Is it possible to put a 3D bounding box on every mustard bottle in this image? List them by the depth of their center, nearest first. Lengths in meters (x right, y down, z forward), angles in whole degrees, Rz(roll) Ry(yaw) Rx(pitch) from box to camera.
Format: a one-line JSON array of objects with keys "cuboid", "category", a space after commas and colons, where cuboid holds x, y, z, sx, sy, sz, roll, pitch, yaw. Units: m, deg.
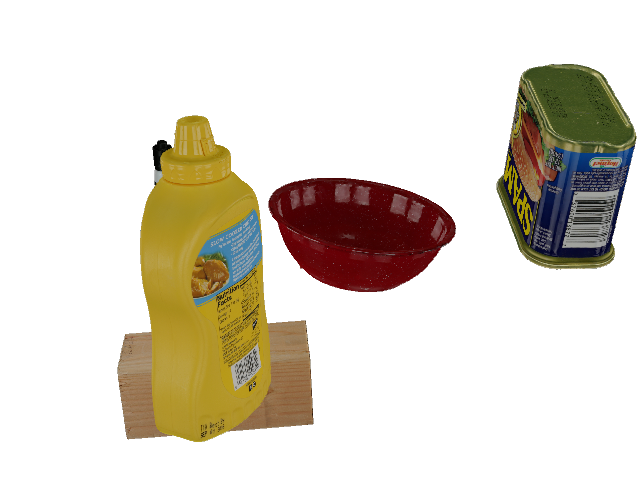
[{"cuboid": [-0.070, 0.019, 0.648, 0.058, 0.192, 0.096, 11, 26, 27], "category": "mustard bottle"}]

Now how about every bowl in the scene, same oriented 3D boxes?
[{"cuboid": [0.033, 0.000, 0.917, 0.162, 0.055, 0.162, 6, 23, -3], "category": "bowl"}]

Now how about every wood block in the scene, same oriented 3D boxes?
[{"cuboid": [-0.115, 0.155, 1.192, 0.206, 0.091, 0.090, -4, 23, -2], "category": "wood block"}]

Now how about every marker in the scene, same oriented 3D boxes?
[{"cuboid": [-0.156, -0.043, 1.062, 0.020, 0.121, 0.020, 1, 29, -1], "category": "marker"}]

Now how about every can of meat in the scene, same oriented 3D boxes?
[{"cuboid": [0.145, -0.046, 0.635, 0.057, 0.084, 0.102, 0, 36, -5], "category": "can of meat"}]

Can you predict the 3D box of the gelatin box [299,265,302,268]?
[{"cuboid": [0.006, -0.011, 1.283, 0.073, 0.089, 0.030, -3, 29, 11], "category": "gelatin box"}]
